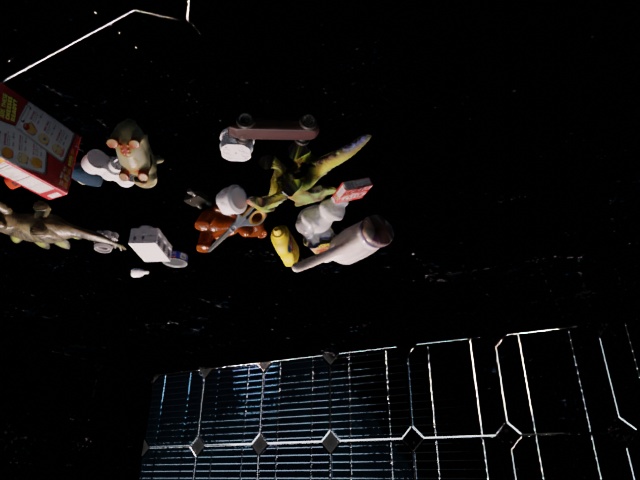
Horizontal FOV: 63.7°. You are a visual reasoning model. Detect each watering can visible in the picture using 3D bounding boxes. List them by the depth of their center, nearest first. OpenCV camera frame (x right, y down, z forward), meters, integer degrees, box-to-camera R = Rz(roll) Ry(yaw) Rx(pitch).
[{"bbox_3d":[0.084,0.018,1.537,0.221,0.104,0.350,-31,-8,35],"label":"watering can"}]

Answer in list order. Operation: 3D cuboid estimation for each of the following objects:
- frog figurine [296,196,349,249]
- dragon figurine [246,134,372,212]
[{"bbox_3d":[0.004,-0.074,1.466,0.138,0.156,0.125,-10,45,-37],"label":"frog figurine"},{"bbox_3d":[-0.025,-0.155,1.323,0.408,0.123,0.242,-17,-12,19],"label":"dragon figurine"}]
